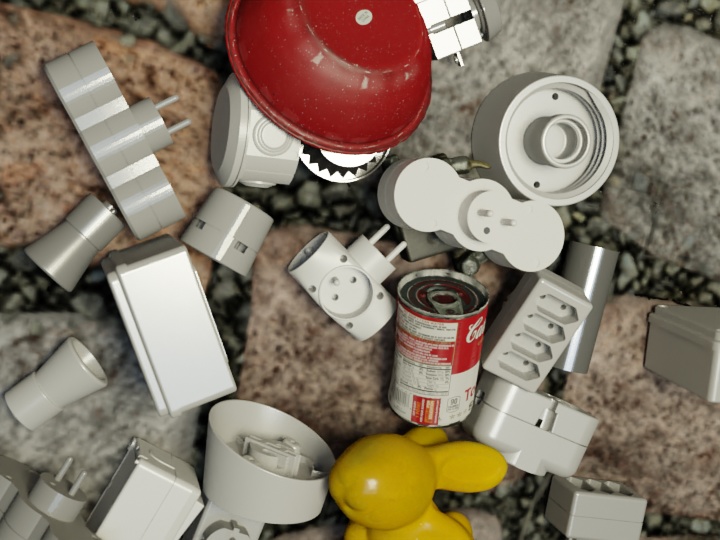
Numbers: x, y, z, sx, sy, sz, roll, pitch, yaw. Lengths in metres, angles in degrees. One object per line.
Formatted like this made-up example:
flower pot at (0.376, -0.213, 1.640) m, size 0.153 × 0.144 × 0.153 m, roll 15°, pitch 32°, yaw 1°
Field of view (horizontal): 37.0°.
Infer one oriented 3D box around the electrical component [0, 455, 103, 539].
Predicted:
electrical component at (-0.214, 0.165, 0.745) m, size 0.073 × 0.138 × 0.052 m, roll -58°, pitch 142°, yaw -1°

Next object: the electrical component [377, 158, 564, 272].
electrical component at (0.086, -0.039, 0.767) m, size 0.138 × 0.074 × 0.052 m, roll 20°, pitch 89°, yaw -19°

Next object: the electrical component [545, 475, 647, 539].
electrical component at (0.190, 0.215, 0.888) m, size 0.066 × 0.047 × 0.076 m, roll 9°, pitch 95°, yaw -15°

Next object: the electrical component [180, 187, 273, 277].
electrical component at (-0.096, -0.028, 0.783) m, size 0.055 × 0.055 × 0.047 m, roll 31°, pitch 86°, yaw -16°

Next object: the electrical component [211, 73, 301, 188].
electrical component at (-0.075, -0.097, 0.766) m, size 0.051 × 0.080 × 0.080 m, roll 5°, pitch 96°, yaw -20°

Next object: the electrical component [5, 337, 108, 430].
electrical component at (-0.221, 0.084, 0.774) m, size 0.065 × 0.044 × 0.044 m, roll -37°, pitch 104°, yaw -2°

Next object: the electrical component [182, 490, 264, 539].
electrical component at (-0.101, 0.203, 0.800) m, size 0.047 × 0.077 × 0.065 m, roll 22°, pitch 92°, yaw -15°

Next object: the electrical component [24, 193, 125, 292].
electrical component at (-0.200, -0.022, 0.765) m, size 0.044 × 0.044 × 0.065 m, roll 45°, pitch 81°, yaw -15°

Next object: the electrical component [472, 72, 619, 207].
electrical component at (0.147, -0.099, 0.829) m, size 0.108 × 0.060 × 0.108 m, roll -2°, pitch 98°, yaw -13°

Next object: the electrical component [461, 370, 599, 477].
electrical component at (0.133, 0.125, 0.859) m, size 0.095 × 0.054 × 0.059 m, roll 24°, pitch 91°, yaw -15°

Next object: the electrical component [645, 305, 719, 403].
electrical component at (0.303, 0.067, 0.865) m, size 0.109 × 0.109 × 0.056 m, roll 3°, pitch 99°, yaw -14°

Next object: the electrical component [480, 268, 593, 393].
electrical component at (0.131, 0.037, 0.834) m, size 0.047 × 0.075 × 0.083 m, roll 28°, pitch 107°, yaw -11°

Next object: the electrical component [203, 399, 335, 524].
electrical component at (-0.068, 0.142, 0.792) m, size 0.099 × 0.099 × 0.064 m, roll 10°, pitch 101°, yaw -15°

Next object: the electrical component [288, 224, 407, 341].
electrical component at (0.000, 0.000, 0.812) m, size 0.079 × 0.044 × 0.077 m, roll -44°, pitch 105°, yaw 2°

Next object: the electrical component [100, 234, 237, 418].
electrical component at (-0.136, 0.036, 0.753) m, size 0.056 × 0.109 × 0.108 m, roll -21°, pitch 102°, yaw -13°

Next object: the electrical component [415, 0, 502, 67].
electrical component at (0.073, -0.188, 0.807) m, size 0.055 × 0.048 × 0.066 m, roll -22°, pitch 102°, yaw -2°

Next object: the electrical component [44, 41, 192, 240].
electrical component at (-0.156, -0.098, 0.759) m, size 0.074 × 0.052 × 0.138 m, roll -28°, pitch 103°, yaw -9°

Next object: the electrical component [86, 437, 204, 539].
electrical component at (-0.162, 0.183, 0.790) m, size 0.061 × 0.062 × 0.096 m, roll 31°, pitch 89°, yaw -16°
